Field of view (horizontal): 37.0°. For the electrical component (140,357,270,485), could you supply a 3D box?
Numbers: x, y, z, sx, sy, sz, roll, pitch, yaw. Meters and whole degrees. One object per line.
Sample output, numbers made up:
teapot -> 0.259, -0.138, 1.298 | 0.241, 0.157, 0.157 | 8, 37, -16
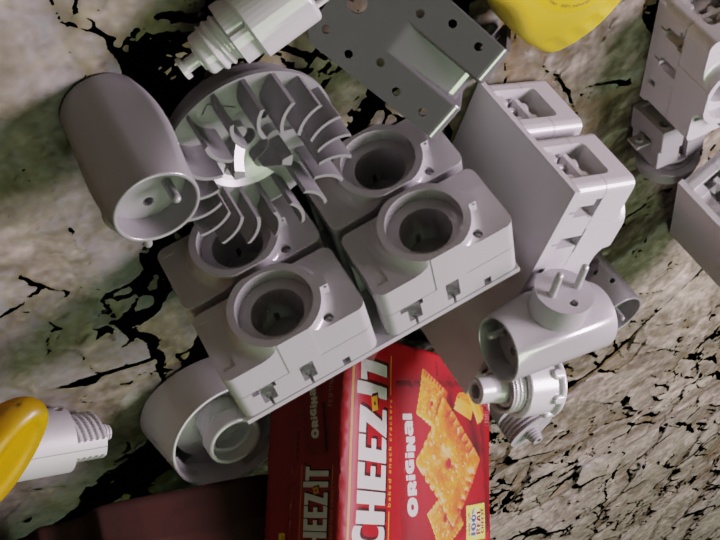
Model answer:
electrical component -> -0.103, 0.104, 0.768 | 0.099, 0.064, 0.099 | -20, 131, -25

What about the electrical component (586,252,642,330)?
electrical component -> 0.171, 0.022, 0.863 | 0.079, 0.077, 0.043 | -44, 146, 15

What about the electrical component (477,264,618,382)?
electrical component -> 0.120, 0.026, 0.658 | 0.077, 0.043, 0.079 | -17, 143, -24

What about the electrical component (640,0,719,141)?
electrical component -> 0.278, -0.159, 0.735 | 0.150, 0.061, 0.089 | -25, 146, -13

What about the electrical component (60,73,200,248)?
electrical component -> -0.113, -0.044, 0.535 | 0.043, 0.077, 0.079 | -21, 145, -19

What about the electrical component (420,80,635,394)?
electrical component -> 0.098, -0.021, 0.720 | 0.060, 0.105, 0.186 | -11, 141, -31

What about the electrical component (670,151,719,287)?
electrical component -> 0.306, -0.028, 0.845 | 0.060, 0.105, 0.186 | -40, 164, 5

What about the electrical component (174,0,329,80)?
electrical component -> -0.055, -0.120, 0.521 | 0.078, 0.040, 0.040 | -36, 147, 3

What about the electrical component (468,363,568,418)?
electrical component -> 0.102, 0.076, 0.709 | 0.062, 0.048, 0.048 | -4, 137, -28

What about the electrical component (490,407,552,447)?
electrical component -> 0.136, 0.120, 0.955 | 0.043, 0.081, 0.043 | -23, 145, -17

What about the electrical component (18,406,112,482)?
electrical component -> -0.199, 0.110, 0.690 | 0.081, 0.043, 0.043 | -5, 137, -37

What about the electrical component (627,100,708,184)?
electrical component -> 0.227, -0.097, 0.788 | 0.066, 0.048, 0.055 | -23, 139, -13

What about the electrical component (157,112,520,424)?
electrical component -> -0.014, -0.007, 0.641 | 0.186, 0.105, 0.060 | -29, 147, -7
